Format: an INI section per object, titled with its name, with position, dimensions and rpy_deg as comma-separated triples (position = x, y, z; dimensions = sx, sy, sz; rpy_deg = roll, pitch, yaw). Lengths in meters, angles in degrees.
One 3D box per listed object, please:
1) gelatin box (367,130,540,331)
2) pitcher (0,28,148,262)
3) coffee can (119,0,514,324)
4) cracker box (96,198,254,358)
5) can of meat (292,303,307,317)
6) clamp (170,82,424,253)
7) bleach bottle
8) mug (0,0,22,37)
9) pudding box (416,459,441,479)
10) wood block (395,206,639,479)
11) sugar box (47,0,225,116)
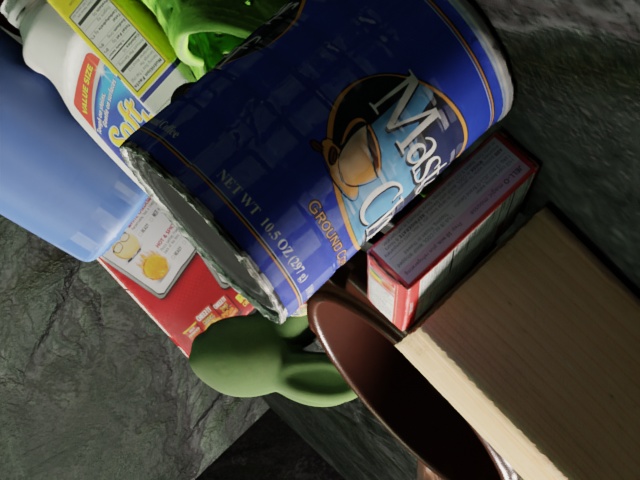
[gelatin box]
position = 0.062, -0.004, 0.517
dimensions = 0.030, 0.089, 0.073
rpy_deg = 43, 168, 15
[pitcher]
position = -0.251, -0.094, 0.844
dimensions = 0.242, 0.149, 0.145
rpy_deg = 36, 145, -17
[coffee can]
position = -0.001, -0.048, 0.465
dimensions = 0.103, 0.140, 0.103
rpy_deg = 45, 169, 11
[cracker box]
position = -0.130, -0.020, 0.987
dimensions = 0.213, 0.164, 0.072
rpy_deg = 49, 167, -8
[can of meat]
position = -0.005, 0.001, 0.757
dimensions = 0.057, 0.102, 0.084
rpy_deg = 45, 171, 18
[clamp]
position = -0.005, -0.032, 0.585
dimensions = 0.172, 0.039, 0.120
rpy_deg = 18, 167, 24
[bleach bottle]
position = -0.133, -0.092, 0.792
dimensions = 0.251, 0.068, 0.103
rpy_deg = 40, 132, -2
[mug]
position = -0.246, -0.225, 0.849
dimensions = 0.117, 0.081, 0.093
rpy_deg = 42, -171, -33
[pudding box]
position = 0.123, 0.192, 0.878
dimensions = 0.090, 0.039, 0.113
rpy_deg = 30, 131, 44
[wood block]
position = 0.145, 0.093, 0.538
dimensions = 0.206, 0.090, 0.090
rpy_deg = 46, 170, 6
[sugar box]
position = -0.119, -0.147, 0.714
dimensions = 0.176, 0.048, 0.093
rpy_deg = 45, -153, -1
